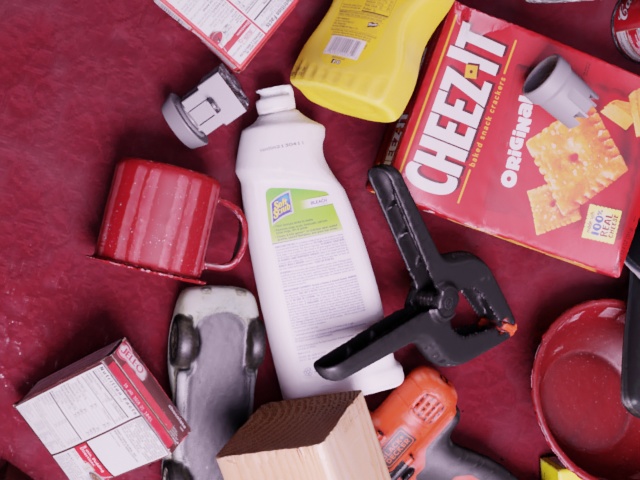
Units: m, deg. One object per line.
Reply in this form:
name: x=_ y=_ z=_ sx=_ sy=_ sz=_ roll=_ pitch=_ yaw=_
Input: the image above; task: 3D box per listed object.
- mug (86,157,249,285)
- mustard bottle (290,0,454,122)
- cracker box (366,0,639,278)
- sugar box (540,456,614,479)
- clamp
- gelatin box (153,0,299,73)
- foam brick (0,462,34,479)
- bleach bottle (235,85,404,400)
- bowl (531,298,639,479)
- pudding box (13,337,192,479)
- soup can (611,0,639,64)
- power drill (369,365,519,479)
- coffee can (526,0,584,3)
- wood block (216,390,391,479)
mug: x=-0.112 y=-0.013 z=0.814 sx=0.117 sy=0.093 sz=0.081 roll=13 pitch=87 yaw=-7
mustard bottle: x=0.056 y=-0.190 z=0.831 sx=0.058 sy=0.096 sz=0.191 roll=35 pitch=77 yaw=-52
cracker box: x=0.168 y=-0.080 z=0.875 sx=0.213 sy=0.072 sz=0.164 roll=19 pitch=91 yaw=-12
sugar box: x=0.285 y=0.230 z=0.942 sx=0.176 sy=0.048 sz=0.093 roll=-6 pitch=97 yaw=-10
clamp: x=0.082 y=0.055 z=0.839 sx=0.209 sy=0.036 sz=0.164 roll=31 pitch=76 yaw=-41
gelatin box: x=-0.074 y=-0.187 z=0.836 sx=0.089 sy=0.030 sz=0.073 roll=40 pitch=85 yaw=-12
foam brick: x=-0.231 y=0.221 z=0.830 sx=0.078 sy=0.051 sz=0.053 roll=40 pitch=86 yaw=-12
bleach bottle: x=-0.006 y=0.001 z=0.852 sx=0.102 sy=0.068 sz=0.251 roll=-12 pitch=95 yaw=-14
bowl: x=0.240 y=0.133 z=0.904 sx=0.162 sy=0.055 sz=0.162 roll=5 pitch=74 yaw=-16
pudding box: x=-0.166 y=0.135 z=0.813 sx=0.114 sy=0.039 sz=0.090 roll=-27 pitch=102 yaw=31
soup can: x=0.293 y=-0.181 z=0.875 sx=0.068 sy=0.102 sz=0.068 roll=-1 pitch=96 yaw=-11
power drill: x=0.092 y=0.220 z=0.890 sx=0.187 sy=0.057 sz=0.184 roll=38 pitch=100 yaw=-15
coffee can: x=0.212 y=-0.266 z=0.850 sx=0.102 sy=0.103 sz=0.140 roll=-6 pitch=97 yaw=-11
wood block: x=0.009 y=0.228 z=0.802 sx=0.091 sy=0.090 sz=0.206 roll=-12 pitch=104 yaw=26
